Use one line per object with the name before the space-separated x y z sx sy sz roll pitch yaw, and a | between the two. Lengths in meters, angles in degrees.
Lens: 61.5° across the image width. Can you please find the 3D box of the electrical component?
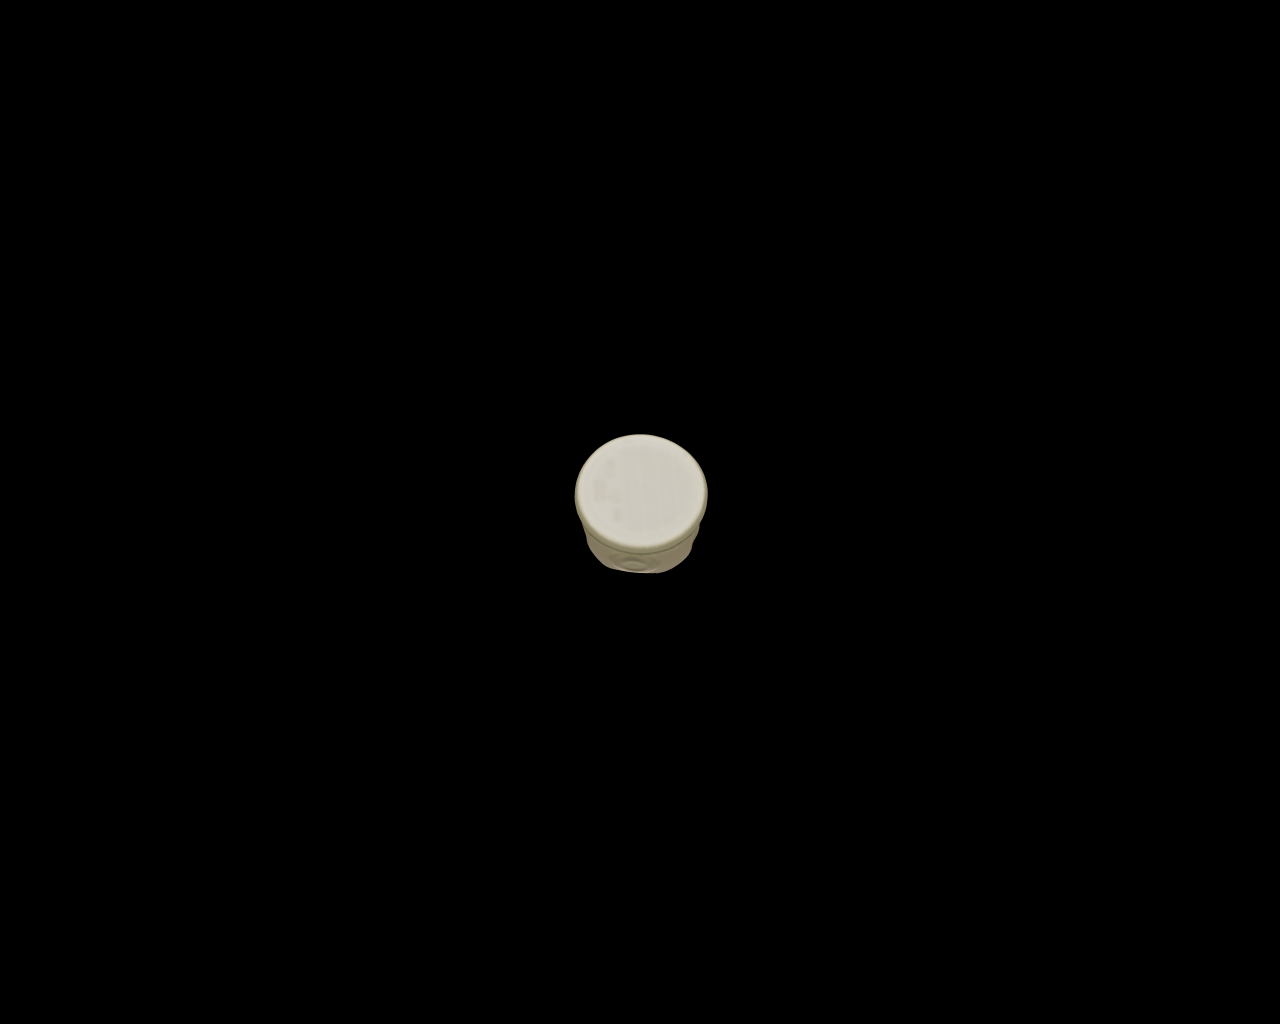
electrical component | 0.001 -0.003 0.650 0.080 0.080 0.051 0 -27 0
